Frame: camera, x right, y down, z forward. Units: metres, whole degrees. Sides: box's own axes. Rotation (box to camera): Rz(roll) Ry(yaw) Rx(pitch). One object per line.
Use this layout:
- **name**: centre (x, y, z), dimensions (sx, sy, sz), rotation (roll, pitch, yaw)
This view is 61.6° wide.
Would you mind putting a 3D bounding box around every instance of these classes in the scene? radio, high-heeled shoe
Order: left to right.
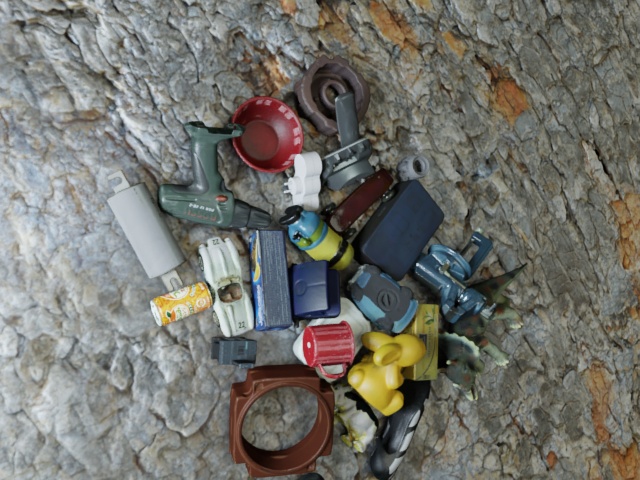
- **radio**: centre (0.183, -0.019, 1.254), dimensions (0.131, 0.073, 0.229), rotation (44, 70, -17)
- **high-heeled shoe**: centre (0.196, 0.428, 1.228), dimensions (0.249, 0.086, 0.145), rotation (-38, 125, -34)

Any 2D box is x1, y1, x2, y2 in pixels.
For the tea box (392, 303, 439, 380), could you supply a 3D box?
- **tea box**: centre (0.217, 0.229, 1.233), dimensions (0.068, 0.098, 0.169), rotation (5, 82, -27)

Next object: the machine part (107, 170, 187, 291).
- **machine part**: centre (-0.321, -0.018, 1.002), dimensions (0.079, 0.079, 0.243), rotation (-29, 98, -25)

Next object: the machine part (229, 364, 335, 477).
- **machine part**: centre (-0.075, 0.352, 1.055), dimensions (0.201, 0.087, 0.200), rotation (1, 96, -16)

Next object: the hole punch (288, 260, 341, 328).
- **hole punch**: centre (-0.020, 0.104, 1.102), dimensions (0.116, 0.092, 0.142), rotation (-6, 73, 10)

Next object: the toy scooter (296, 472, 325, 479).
- **toy scooter**: centre (-0.049, 0.568, 1.086), dimensions (0.184, 0.075, 0.135), rotation (-21, 95, -23)

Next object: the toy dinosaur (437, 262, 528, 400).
- **toy dinosaur**: centre (0.381, 0.194, 1.313), dimensions (0.192, 0.131, 0.405), rotation (32, 66, -21)

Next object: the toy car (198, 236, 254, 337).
- **toy car**: centre (-0.186, 0.092, 1.070), dimensions (0.073, 0.056, 0.201), rotation (-16, 93, -26)

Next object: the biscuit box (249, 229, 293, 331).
- **biscuit box**: centre (-0.103, 0.083, 1.094), dimensions (0.063, 0.059, 0.202), rotation (1, 75, -27)

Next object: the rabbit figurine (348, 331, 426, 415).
- **rabbit figurine**: centre (0.142, 0.257, 1.142), dimensions (0.173, 0.122, 0.162), rotation (-39, 125, 1)

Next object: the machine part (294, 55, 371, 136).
- **machine part**: centre (0.028, -0.324, 1.213), dimensions (0.179, 0.056, 0.179), rotation (3, 84, -27)

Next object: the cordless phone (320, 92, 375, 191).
- **cordless phone**: centre (0.040, -0.212, 1.154), dimensions (0.146, 0.089, 0.184), rotation (-28, 125, -24)

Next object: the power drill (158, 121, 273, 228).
- **power drill**: centre (-0.194, -0.124, 1.049), dimensions (0.232, 0.086, 0.207), rotation (2, 117, -19)

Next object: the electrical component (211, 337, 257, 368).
- **electrical component**: centre (-0.162, 0.216, 1.037), dimensions (0.075, 0.119, 0.047), rotation (4, 84, -23)

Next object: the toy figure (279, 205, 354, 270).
- **toy figure**: centre (-0.004, 0.000, 1.140), dimensions (0.180, 0.089, 0.082), rotation (46, 73, -29)

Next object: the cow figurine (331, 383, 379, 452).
- **cow figurine**: centre (0.066, 0.363, 1.163), dimensions (0.098, 0.068, 0.167), rotation (-38, 105, -30)

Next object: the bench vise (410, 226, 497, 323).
- **bench vise**: centre (0.342, 0.069, 1.270), dimensions (0.224, 0.128, 0.240), rotation (32, 66, 24)

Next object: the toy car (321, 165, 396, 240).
- **toy car**: centre (0.088, -0.086, 1.223), dimensions (0.089, 0.053, 0.202), rotation (47, 71, -6)

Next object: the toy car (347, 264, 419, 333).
- **toy car**: centre (0.127, 0.134, 1.193), dimensions (0.161, 0.103, 0.109), rotation (38, 67, -1)
